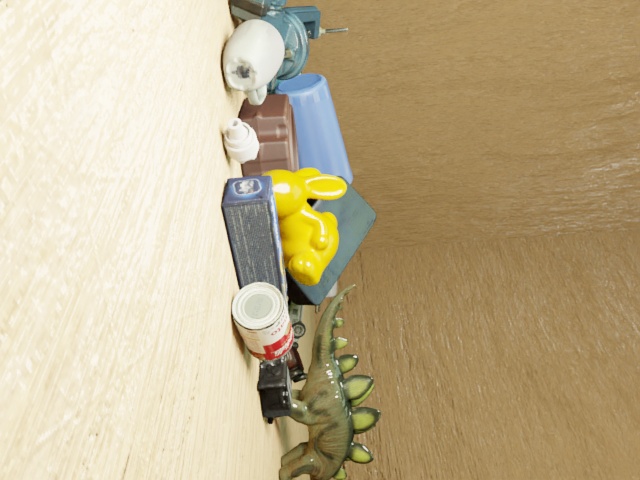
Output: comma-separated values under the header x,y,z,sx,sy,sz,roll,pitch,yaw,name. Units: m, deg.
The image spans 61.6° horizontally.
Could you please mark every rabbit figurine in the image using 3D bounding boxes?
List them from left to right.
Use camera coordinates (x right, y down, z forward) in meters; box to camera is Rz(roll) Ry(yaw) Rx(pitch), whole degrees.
x,y,z,sx,sy,sz,roll,pitch,yaw,name
-0.033,-0.039,0.802,0.122,0.162,0.173,30,-20,48,rabbit figurine

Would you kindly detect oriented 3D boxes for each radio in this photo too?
x,y,z,sx,sy,sz,roll,pitch,yaw,name
-0.002,-0.003,0.994,0.131,0.073,0.229,47,61,-24,radio

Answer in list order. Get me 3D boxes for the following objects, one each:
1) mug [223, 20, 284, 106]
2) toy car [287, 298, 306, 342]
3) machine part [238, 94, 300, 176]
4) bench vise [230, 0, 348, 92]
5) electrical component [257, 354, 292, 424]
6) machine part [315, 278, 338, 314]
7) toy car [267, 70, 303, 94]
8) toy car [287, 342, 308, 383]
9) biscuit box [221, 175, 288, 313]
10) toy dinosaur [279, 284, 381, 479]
x,y,z,sx,sy,sz,roll,pitch,yaw,name
-0.100,-0.243,0.764,0.107,0.081,0.109,-76,170,-52,mug
-0.059,0.148,1.272,0.073,0.056,0.201,-161,-103,-79,toy car
-0.081,-0.138,0.929,0.202,0.087,0.200,-96,180,-60,machine part
-0.062,-0.374,0.926,0.240,0.129,0.223,-35,135,-50,bench vise
-0.071,0.251,0.875,0.075,0.048,0.119,-92,175,-59,electrical component
0.000,0.029,1.097,0.079,0.079,0.243,-85,179,-85,machine part
-0.089,-0.376,1.165,0.109,0.103,0.161,68,16,-85,toy car
-0.063,0.259,1.155,0.202,0.053,0.089,84,-16,-73,toy car
-0.083,0.012,0.726,0.059,0.063,0.202,-94,180,-51,biscuit box
0.011,0.314,1.017,0.105,0.199,0.470,-104,-169,-76,toy dinosaur
